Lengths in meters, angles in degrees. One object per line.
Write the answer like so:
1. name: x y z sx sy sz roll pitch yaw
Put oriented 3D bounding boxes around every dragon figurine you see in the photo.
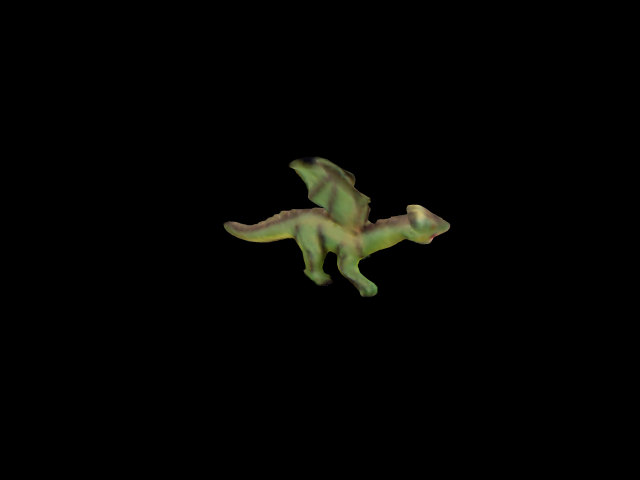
1. dragon figurine: 0.003 -0.043 0.850 0.411 0.237 0.125 14 45 15
